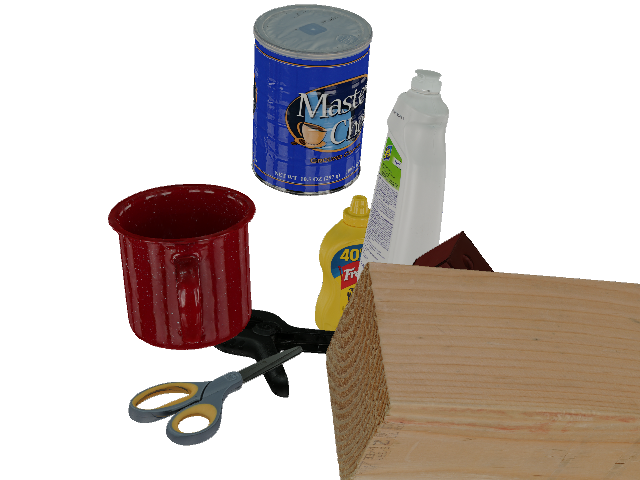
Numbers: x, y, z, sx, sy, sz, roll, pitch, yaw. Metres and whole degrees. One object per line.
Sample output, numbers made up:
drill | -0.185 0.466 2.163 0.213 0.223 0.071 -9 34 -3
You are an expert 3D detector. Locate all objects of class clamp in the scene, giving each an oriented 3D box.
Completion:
clamp | -0.063 0.118 1.217 0.210 0.036 0.164 15 22 30

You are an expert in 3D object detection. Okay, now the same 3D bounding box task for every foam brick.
foam brick | 0.110 0.044 0.847 0.051 0.078 0.053 -32 11 32

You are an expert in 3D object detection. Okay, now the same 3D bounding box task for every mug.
mug | -0.084 0.023 0.681 0.093 0.081 0.117 -6 25 -10

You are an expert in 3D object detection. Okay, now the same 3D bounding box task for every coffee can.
coffee can | -0.010 -0.126 0.956 0.103 0.140 0.103 2 35 -2

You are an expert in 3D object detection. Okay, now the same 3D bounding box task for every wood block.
wood block | 0.116 0.080 0.581 0.206 0.091 0.090 5 -41 -15

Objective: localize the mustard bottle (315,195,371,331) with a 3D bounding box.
mustard bottle | 0.045 0.031 1.409 0.096 0.192 0.058 -4 26 -16

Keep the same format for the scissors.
scissors | -0.084 0.149 1.029 0.201 0.016 0.096 -11 32 -28

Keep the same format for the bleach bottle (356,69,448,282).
bleach bottle | 0.097 -0.053 1.135 0.068 0.251 0.103 -1 23 -23
